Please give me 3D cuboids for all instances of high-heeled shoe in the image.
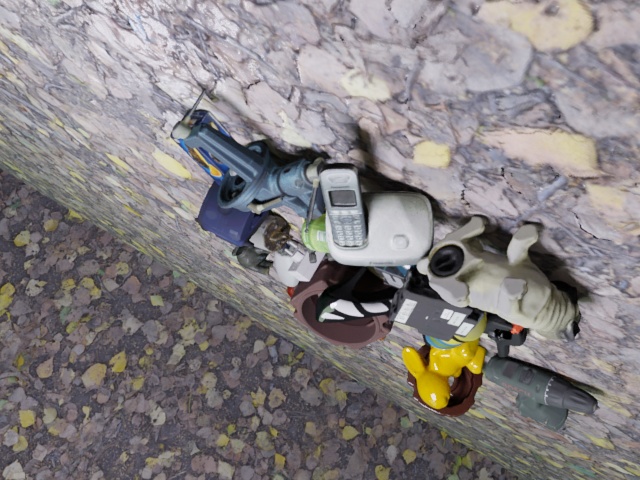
[{"bbox_3d":[0.115,0.147,1.055,0.248,0.145,0.086,32,-168,-21],"label":"high-heeled shoe"}]

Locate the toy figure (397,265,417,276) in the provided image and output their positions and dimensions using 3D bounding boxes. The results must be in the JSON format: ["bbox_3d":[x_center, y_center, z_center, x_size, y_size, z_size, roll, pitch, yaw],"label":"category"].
[{"bbox_3d":[0.189,0.059,0.886,0.154,0.058,0.064,35,-161,-18],"label":"toy figure"}]

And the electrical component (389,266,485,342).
[{"bbox_3d":[0.186,0.104,0.846,0.134,0.058,0.114,17,145,0],"label":"electrical component"}]

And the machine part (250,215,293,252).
[{"bbox_3d":[-0.150,-0.028,1.171,0.244,0.079,0.079,15,157,40],"label":"machine part"}]

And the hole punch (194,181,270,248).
[{"bbox_3d":[-0.174,-0.061,1.069,0.142,0.116,0.092,26,154,15],"label":"hole punch"}]

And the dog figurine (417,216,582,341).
[{"bbox_3d":[0.241,0.071,0.717,0.173,0.121,0.190,14,158,45],"label":"dog figurine"}]

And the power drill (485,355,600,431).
[{"bbox_3d":[0.473,0.334,1.136,0.232,0.086,0.207,19,163,39],"label":"power drill"}]

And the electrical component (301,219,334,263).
[{"bbox_3d":[-0.002,-0.003,1.014,0.063,0.094,0.021,-9,159,-1],"label":"electrical component"}]

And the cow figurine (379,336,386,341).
[{"bbox_3d":[0.087,0.168,1.321,0.127,0.085,0.194,9,154,37],"label":"cow figurine"}]

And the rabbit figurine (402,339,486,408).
[{"bbox_3d":[0.259,0.274,1.171,0.163,0.173,0.121,16,162,30],"label":"rabbit figurine"}]

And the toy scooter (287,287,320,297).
[{"bbox_3d":[-0.052,0.110,1.399,0.135,0.075,0.184,36,159,-16],"label":"toy scooter"}]

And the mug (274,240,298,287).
[{"bbox_3d":[-0.059,0.054,1.245,0.110,0.081,0.107,24,153,29],"label":"mug"}]

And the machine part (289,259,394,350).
[{"bbox_3d":[0.051,0.143,1.173,0.201,0.087,0.201,38,135,-14],"label":"machine part"}]

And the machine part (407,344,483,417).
[{"bbox_3d":[0.296,0.330,1.279,0.180,0.179,0.056,24,164,20],"label":"machine part"}]

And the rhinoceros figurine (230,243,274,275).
[{"bbox_3d":[-0.159,0.025,1.271,0.112,0.073,0.190,8,-168,-7],"label":"rhinoceros figurine"}]

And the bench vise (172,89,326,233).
[{"bbox_3d":[-0.104,-0.106,0.804,0.240,0.129,0.224,33,165,-31],"label":"bench vise"}]

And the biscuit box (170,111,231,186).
[{"bbox_3d":[-0.162,-0.132,0.927,0.063,0.059,0.202,15,157,43],"label":"biscuit box"}]

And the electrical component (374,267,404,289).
[{"bbox_3d":[0.139,0.047,0.946,0.075,0.048,0.119,21,162,28],"label":"electrical component"}]

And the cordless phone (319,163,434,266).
[{"bbox_3d":[0.074,-0.044,0.701,0.147,0.089,0.184,0,148,11],"label":"cordless phone"}]

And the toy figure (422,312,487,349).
[{"bbox_3d":[0.243,0.155,0.978,0.089,0.082,0.180,65,158,22],"label":"toy figure"}]
